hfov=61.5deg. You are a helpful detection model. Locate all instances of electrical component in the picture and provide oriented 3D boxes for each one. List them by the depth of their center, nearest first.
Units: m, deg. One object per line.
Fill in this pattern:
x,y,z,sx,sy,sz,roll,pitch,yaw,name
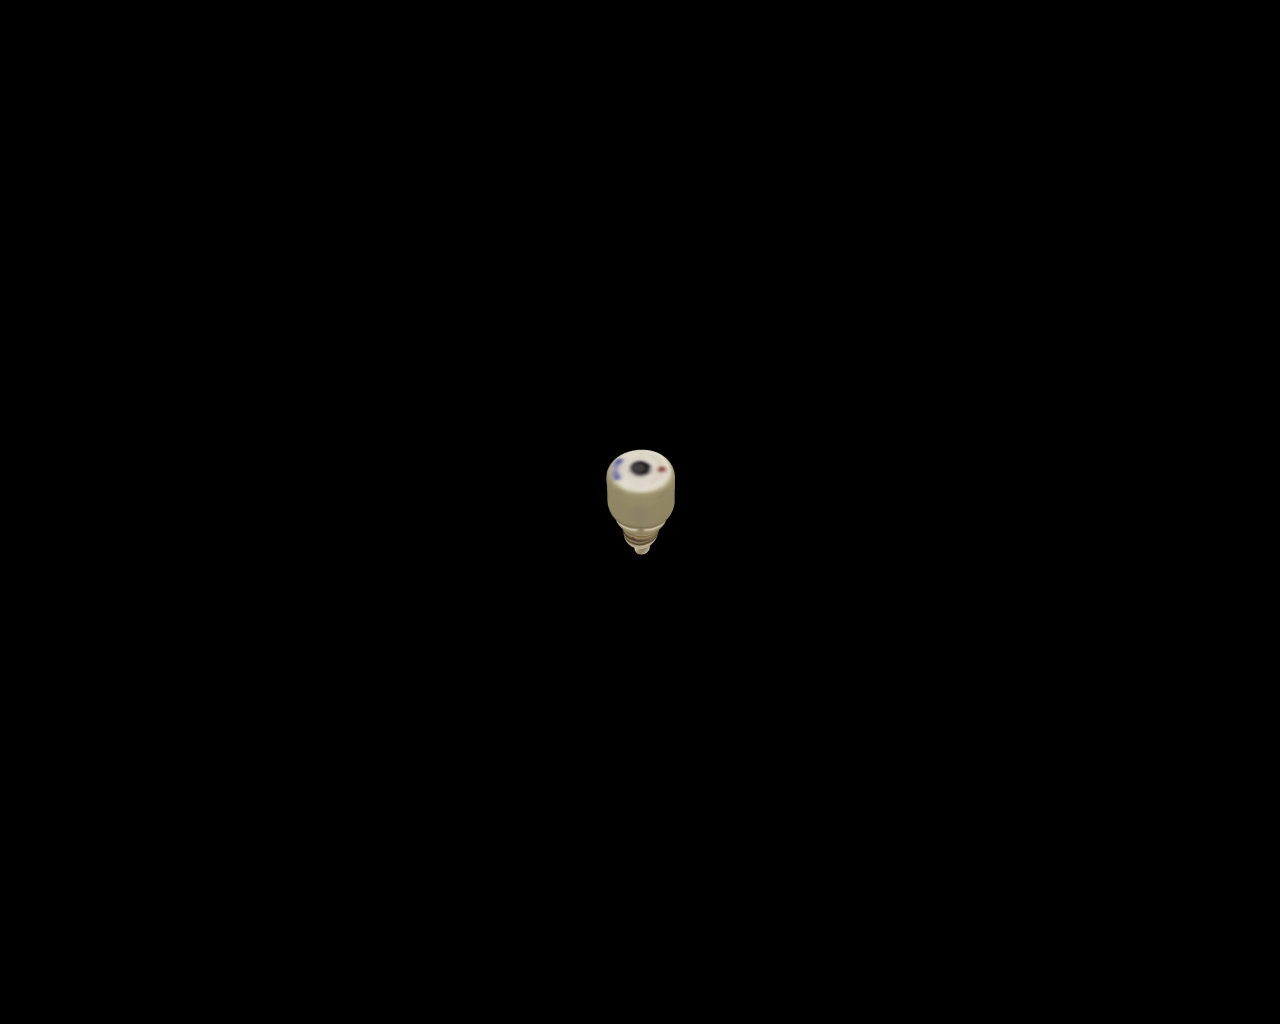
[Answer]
0.001,-0.003,0.650,0.040,0.040,0.078,0,-43,0,electrical component
